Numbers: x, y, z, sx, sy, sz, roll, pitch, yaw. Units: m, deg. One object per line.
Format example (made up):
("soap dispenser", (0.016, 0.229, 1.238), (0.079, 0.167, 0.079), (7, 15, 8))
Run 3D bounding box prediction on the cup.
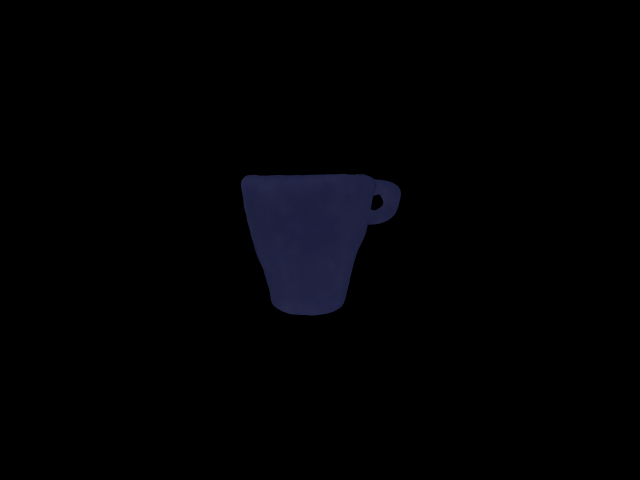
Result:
("cup", (0.004, 0.001, 0.400), (0.118, 0.095, 0.091), (-3, 7, -26))
